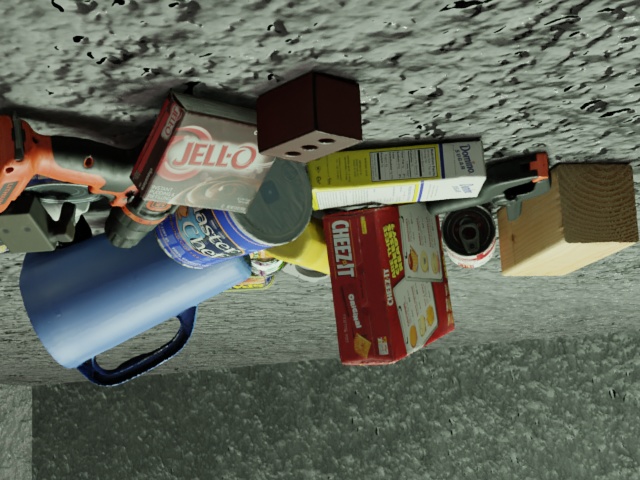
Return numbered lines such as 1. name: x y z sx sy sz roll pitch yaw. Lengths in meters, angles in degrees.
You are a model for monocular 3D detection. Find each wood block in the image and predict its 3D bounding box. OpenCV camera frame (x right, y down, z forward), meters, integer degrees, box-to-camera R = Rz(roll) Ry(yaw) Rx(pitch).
1. wood block: 0.286 -0.019 1.257 0.090 0.091 0.206 -1 169 -10

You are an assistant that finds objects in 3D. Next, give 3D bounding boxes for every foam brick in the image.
1. foam brick: -0.010 -0.100 0.883 0.052 0.051 0.078 7 165 -39

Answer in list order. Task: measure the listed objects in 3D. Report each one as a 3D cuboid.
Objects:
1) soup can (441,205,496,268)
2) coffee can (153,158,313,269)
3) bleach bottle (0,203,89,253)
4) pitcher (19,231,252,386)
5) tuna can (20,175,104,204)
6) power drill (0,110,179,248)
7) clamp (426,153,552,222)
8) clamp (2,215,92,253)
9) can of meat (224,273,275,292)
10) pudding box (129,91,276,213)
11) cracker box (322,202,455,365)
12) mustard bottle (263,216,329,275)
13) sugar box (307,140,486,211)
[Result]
1. soup can: 0.191 -0.004 1.365 0.068 0.068 0.102 -5 169 9
2. coffee can: -0.089 -0.033 1.064 0.102 0.103 0.141 6 166 -38
3. bleach bottle: -0.360 -0.020 1.166 0.251 0.068 0.102 -12 166 30
4. pitcher: -0.200 0.050 1.211 0.243 0.145 0.149 -23 143 4
5. tuna can: -0.255 -0.061 1.057 0.086 0.034 0.086 -3 169 -1
6. power drill: -0.217 -0.051 0.974 0.187 0.057 0.185 3 148 -33
7. clamp: 0.193 -0.056 1.186 0.120 0.039 0.172 -4 163 -13
8. clamp: -0.322 0.004 1.291 0.164 0.036 0.210 21 152 -27
9. can of meat: -0.117 0.037 1.520 0.102 0.057 0.084 -3 166 -1
10. pudding box: -0.095 -0.073 0.914 0.113 0.039 0.090 5 126 -43
11. cracker box: 0.081 0.041 1.208 0.072 0.164 0.213 -7 -178 25
12. mustard bottle: -0.008 0.002 1.216 0.096 0.058 0.191 36 -173 27
13. sugar box: 0.076 -0.066 1.092 0.176 0.048 0.093 -7 170 1
